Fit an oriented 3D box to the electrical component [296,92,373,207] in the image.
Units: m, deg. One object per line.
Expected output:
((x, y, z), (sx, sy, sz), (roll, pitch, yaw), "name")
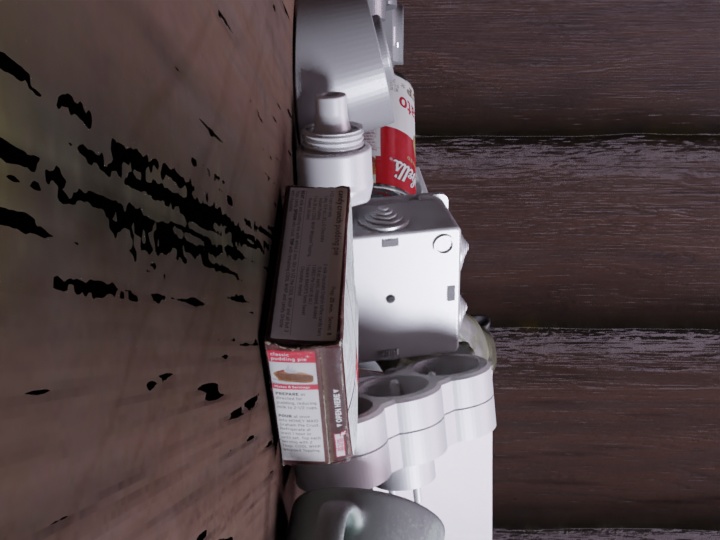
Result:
((-0.015, -0.068, 0.602), (0.043, 0.043, 0.062), (-82, 171, -68), "electrical component")

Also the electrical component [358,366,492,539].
((0.027, 0.159, 0.691), (0.060, 0.105, 0.186), (4, -84, 48), "electrical component")

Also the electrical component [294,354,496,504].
((0.023, 0.100, 0.604), (0.138, 0.052, 0.073), (-16, 104, -41), "electrical component")

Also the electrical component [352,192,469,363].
((0.013, 0.007, 0.635), (0.048, 0.100, 0.099), (-112, -162, -61), "electrical component")

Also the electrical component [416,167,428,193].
((0.032, -0.035, 0.949), (0.079, 0.063, 0.121), (27, 38, -48), "electrical component")

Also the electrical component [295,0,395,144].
((-0.014, -0.125, 0.645), (0.099, 0.064, 0.099), (-14, 90, -88), "electrical component")

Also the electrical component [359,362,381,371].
((0.017, 0.046, 0.990), (0.099, 0.064, 0.099), (0, 90, -87), "electrical component")

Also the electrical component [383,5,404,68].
((0.011, -0.209, 0.958), (0.089, 0.056, 0.050), (-58, 148, -84), "electrical component")

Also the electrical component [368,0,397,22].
((0.001, -0.205, 0.804), (0.138, 0.052, 0.073), (-56, 146, -84), "electrical component")
